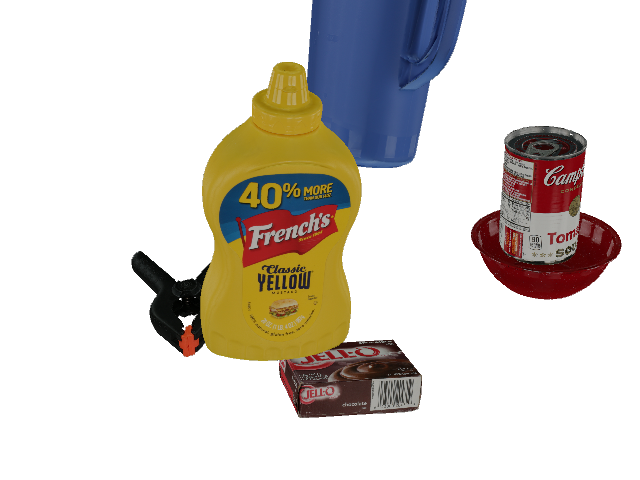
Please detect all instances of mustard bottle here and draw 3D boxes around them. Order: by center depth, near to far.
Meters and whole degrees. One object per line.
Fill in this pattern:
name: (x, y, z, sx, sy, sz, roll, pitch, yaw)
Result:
mustard bottle: (-0.024, -0.017, 0.652, 0.096, 0.192, 0.058, -2, 32, -10)

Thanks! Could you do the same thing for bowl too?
bowl: (0.246, 0.019, 1.177, 0.162, 0.055, 0.162, -1, 27, 0)

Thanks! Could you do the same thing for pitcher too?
pitcher: (0.057, -0.191, 0.974, 0.145, 0.243, 0.149, 8, 14, 5)

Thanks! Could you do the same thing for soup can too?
soup can: (0.189, -0.038, 0.915, 0.068, 0.102, 0.068, -2, 27, 1)

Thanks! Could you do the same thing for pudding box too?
pudding box: (0.025, 0.123, 0.961, 0.113, 0.039, 0.090, 0, 16, -13)

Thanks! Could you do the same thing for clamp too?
clamp: (-0.134, 0.056, 1.147, 0.120, 0.039, 0.171, -15, 40, -8)
